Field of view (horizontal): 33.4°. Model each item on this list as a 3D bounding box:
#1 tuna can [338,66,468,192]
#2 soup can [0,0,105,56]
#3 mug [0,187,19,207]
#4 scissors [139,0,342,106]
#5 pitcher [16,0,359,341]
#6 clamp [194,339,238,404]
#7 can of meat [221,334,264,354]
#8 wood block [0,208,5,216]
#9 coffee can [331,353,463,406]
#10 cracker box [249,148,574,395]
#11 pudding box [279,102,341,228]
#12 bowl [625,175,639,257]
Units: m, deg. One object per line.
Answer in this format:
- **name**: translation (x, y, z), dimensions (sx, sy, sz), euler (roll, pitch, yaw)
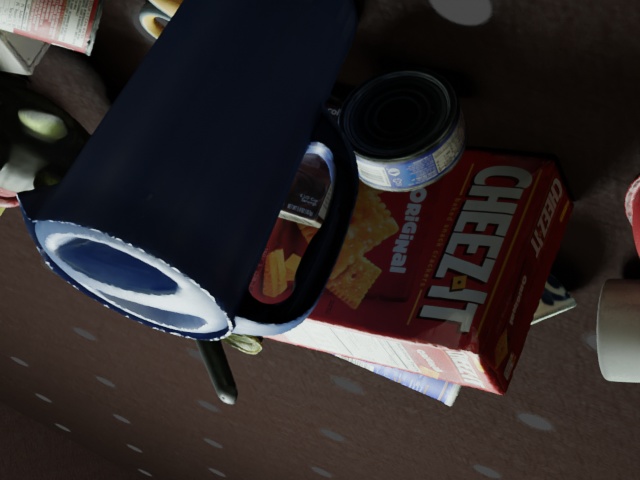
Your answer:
- **tuna can**: translation (0.056, -0.077, 0.727), dimensions (0.086, 0.086, 0.033), euler (13, 152, 27)
- **soup can**: translation (-0.193, -0.169, 0.705), dimensions (0.102, 0.068, 0.069), euler (14, 160, -15)
- **mug**: translation (-0.299, -0.072, 1.069), dimensions (0.081, 0.117, 0.093), euler (17, 128, 6)
- **scissors**: translation (-0.057, -0.134, 0.809), dimensions (0.201, 0.016, 0.096), euler (36, 158, -25)
- **pitcher**: translation (-0.058, -0.064, 0.670), dimensions (0.145, 0.242, 0.149), euler (3, 149, 41)
- **clamp**: translation (-0.135, 0.090, 1.224), dimensions (0.210, 0.164, 0.036), euler (34, 127, 2)
- **can of meat**: translation (-0.095, 0.065, 1.177), dimensions (0.102, 0.084, 0.058), euler (28, 157, -7)
- **wood block**: translation (-0.407, -0.106, 1.129), dimensions (0.090, 0.090, 0.206), euler (17, 156, 21)
- **coffee can**: translation (0.080, 0.083, 1.017), dimensions (0.140, 0.102, 0.103), euler (23, 157, 8)
- **cracker box**: translation (0.059, 0.009, 0.804), dimensions (0.214, 0.164, 0.072), euler (10, 154, 33)
- **pudding box**: translation (-0.031, -0.065, 0.804), dimensions (0.114, 0.090, 0.039), euler (19, 171, 19)
- **bowl**: translation (0.281, 0.013, 0.725), dimensions (0.162, 0.055, 0.162), euler (22, 157, 10)
